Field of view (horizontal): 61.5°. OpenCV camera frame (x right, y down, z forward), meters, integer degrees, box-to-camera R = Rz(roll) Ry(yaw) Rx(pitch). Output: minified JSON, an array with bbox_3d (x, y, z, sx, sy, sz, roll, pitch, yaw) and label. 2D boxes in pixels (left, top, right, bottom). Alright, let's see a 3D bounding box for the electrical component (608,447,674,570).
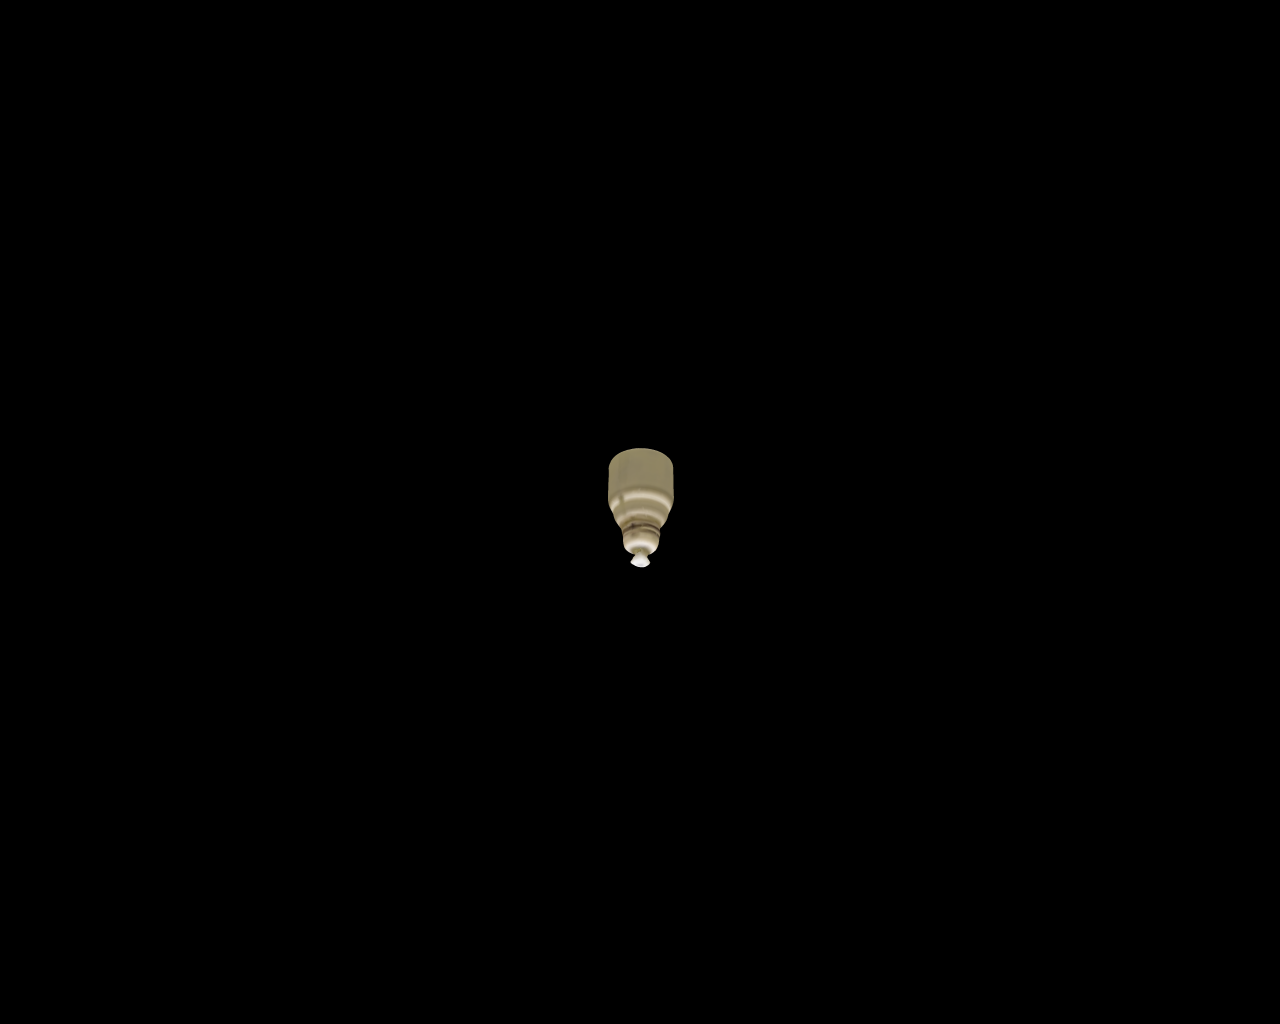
[{"bbox_3d":[0.001,-0.003,0.650,0.040,0.078,0.040,0,-30,0],"label":"electrical component"}]
